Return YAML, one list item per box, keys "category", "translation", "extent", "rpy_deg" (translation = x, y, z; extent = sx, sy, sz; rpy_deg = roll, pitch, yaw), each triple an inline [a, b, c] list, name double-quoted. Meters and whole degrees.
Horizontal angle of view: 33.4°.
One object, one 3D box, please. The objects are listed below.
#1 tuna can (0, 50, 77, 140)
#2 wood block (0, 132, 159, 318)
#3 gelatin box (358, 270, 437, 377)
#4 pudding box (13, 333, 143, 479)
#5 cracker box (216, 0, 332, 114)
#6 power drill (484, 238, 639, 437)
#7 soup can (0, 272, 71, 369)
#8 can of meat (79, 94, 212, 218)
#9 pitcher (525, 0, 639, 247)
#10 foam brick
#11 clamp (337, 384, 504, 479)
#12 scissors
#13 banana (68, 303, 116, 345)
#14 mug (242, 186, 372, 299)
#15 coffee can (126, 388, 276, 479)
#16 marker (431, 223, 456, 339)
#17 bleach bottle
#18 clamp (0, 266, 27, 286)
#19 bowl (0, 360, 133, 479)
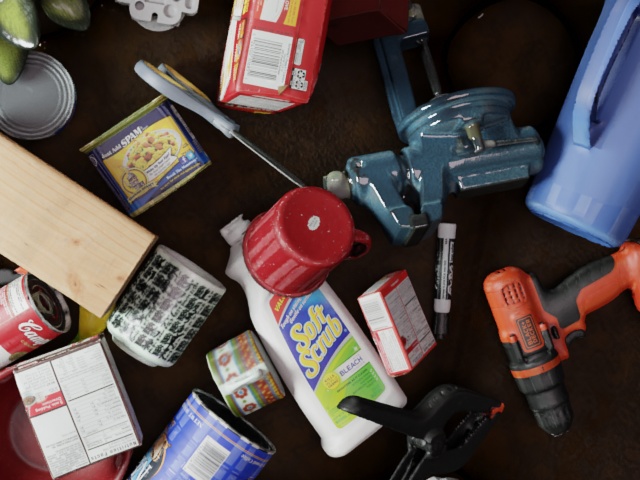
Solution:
- category: "tuna can"
  translation: [-0.280, -0.140, 1.036]
  extent: [0.086, 0.034, 0.086]
  rpy_deg: [0, 94, -7]
- category: "wood block"
  translation: [-0.260, -0.024, 0.981]
  extent: [0.206, 0.091, 0.090]
  rpy_deg: [34, 86, -5]
- category: "gelatin box"
  translation: [0.078, 0.084, 1.078]
  extent: [0.030, 0.073, 0.089]
  rpy_deg: [-18, 98, 30]
- category: "pudding box"
  translation: [-0.227, 0.156, 1.002]
  extent: [0.090, 0.039, 0.113]
  rpy_deg: [-20, 98, -7]
- category: "cracker box"
  translation: [-0.041, -0.203, 0.973]
  extent: [0.072, 0.214, 0.164]
  rpy_deg: [10, 92, -10]
- category: "power drill"
  translation: [0.281, 0.092, 1.113]
  extent: [0.187, 0.057, 0.184]
  rpy_deg: [-22, 96, -6]
- category: "soup can"
  translation: [-0.300, 0.082, 1.020]
  extent: [0.102, 0.068, 0.068]
  rpy_deg: [-29, 97, 9]
- category: "can of meat"
  translation: [-0.168, -0.082, 1.044]
  extent: [0.102, 0.057, 0.084]
  rpy_deg: [-35, 99, -4]
- category: "pitcher"
  translation: [0.297, -0.123, 1.063]
  extent: [0.149, 0.145, 0.243]
  rpy_deg: [24, 93, -11]
- category: "foam brick"
  translation: [0.038, -0.222, 1.003]
  extent: [0.078, 0.052, 0.051]
  rpy_deg: [-3, 72, 33]
- category: "clamp"
  translation: [0.102, 0.210, 1.065]
  extent: [0.209, 0.036, 0.164]
  rpy_deg: [-12, 109, -37]
- category: "scissors"
  translation: [-0.102, -0.115, 0.996]
  extent: [0.202, 0.096, 0.016]
  rpy_deg: [42, 103, 32]
- category: "banana"
  translation: [-0.242, 0.013, 1.049]
  extent: [0.069, 0.037, 0.198]
  rpy_deg: [-15, 95, -6]
- category: "mug"
  translation: [-0.007, 0.001, 1.012]
  extent: [0.117, 0.082, 0.093]
  rpy_deg: [8, 68, -20]
- category: "coffee can"
  translation: [-0.125, 0.232, 1.045]
  extent: [0.102, 0.103, 0.140]
  rpy_deg: [37, 88, -8]
- category: "marker"
  translation: [0.129, 0.043, 1.109]
  extent: [0.020, 0.020, 0.121]
  rpy_deg: [3, 93, -8]
- category: "bleach bottle"
  translation: [-0.022, 0.088, 1.070]
  extent: [0.102, 0.068, 0.251]
  rpy_deg: [-37, 96, -13]
- category: "clamp"
  translation: [-0.361, 0.004, 1.032]
  extent: [0.171, 0.039, 0.120]
  rpy_deg: [36, 90, -7]
- category: "bowl"
  translation: [-0.264, 0.191, 1.048]
  extent: [0.162, 0.055, 0.162]
  rpy_deg: [0, 93, -8]
